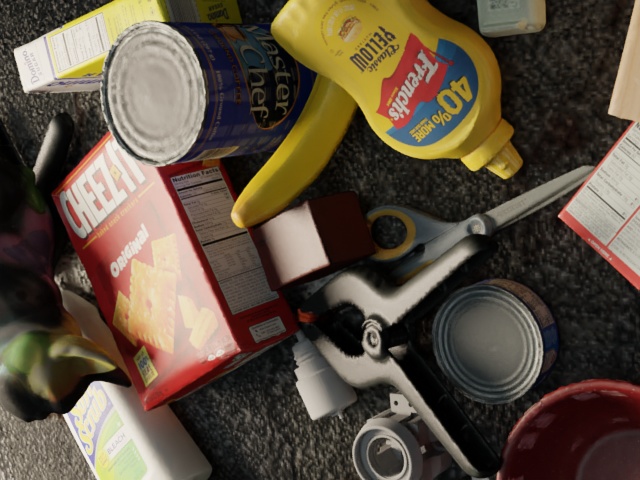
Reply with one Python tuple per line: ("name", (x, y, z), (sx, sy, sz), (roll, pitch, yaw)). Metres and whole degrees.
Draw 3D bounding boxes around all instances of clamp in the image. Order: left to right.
("clamp", (-0.268, -0.044, 1.013), (0.120, 0.039, 0.171), (-4, 99, 41))
("clamp", (0.055, 0.079, 0.771), (0.210, 0.036, 0.164), (-1, 95, 53))

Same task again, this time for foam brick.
("foam brick", (-0.005, 0.001, 0.815), (0.078, 0.051, 0.053), (-26, 80, 49))

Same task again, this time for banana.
("banana", (-0.006, -0.096, 0.788), (0.037, 0.069, 0.198), (30, 101, 59))

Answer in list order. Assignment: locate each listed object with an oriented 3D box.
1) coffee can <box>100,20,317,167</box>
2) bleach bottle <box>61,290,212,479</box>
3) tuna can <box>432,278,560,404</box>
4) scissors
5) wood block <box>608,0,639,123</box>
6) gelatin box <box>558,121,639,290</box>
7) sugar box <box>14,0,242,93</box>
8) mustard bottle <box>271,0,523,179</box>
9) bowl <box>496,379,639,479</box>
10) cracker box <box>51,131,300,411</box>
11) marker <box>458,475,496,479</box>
("coffee can", (-0.078, -0.112, 0.801), (0.103, 0.140, 0.103), (7, 103, 35))
("bleach bottle", (-0.205, 0.144, 0.988), (0.251, 0.067, 0.103), (51, 123, 20))
("tuna can", (0.124, 0.071, 0.756), (0.086, 0.033, 0.086), (7, 103, 34))
("scissors", (0.098, -0.020, 0.769), (0.096, 0.016, 0.202), (53, 123, 16))
("wood block", (0.241, -0.162, 0.596), (0.091, 0.090, 0.206), (20, 109, 31))
("gelatin box", (0.209, -0.025, 0.681), (0.073, 0.030, 0.089), (46, 120, 22))
("sugar box", (-0.159, -0.164, 0.879), (0.177, 0.093, 0.048), (-17, 88, 37))
("mustard bottle", (0.065, -0.112, 0.725), (0.191, 0.058, 0.096), (43, 117, -7))
("bowl", (0.199, 0.171, 0.697), (0.162, 0.055, 0.162), (-3, 85, 35))
("cracker box", (-0.128, 0.016, 0.887), (0.164, 0.071, 0.214), (-34, 79, 46))
("marker", (0.106, 0.188, 0.800), (0.121, 0.020, 0.020), (-37, 77, 34))
